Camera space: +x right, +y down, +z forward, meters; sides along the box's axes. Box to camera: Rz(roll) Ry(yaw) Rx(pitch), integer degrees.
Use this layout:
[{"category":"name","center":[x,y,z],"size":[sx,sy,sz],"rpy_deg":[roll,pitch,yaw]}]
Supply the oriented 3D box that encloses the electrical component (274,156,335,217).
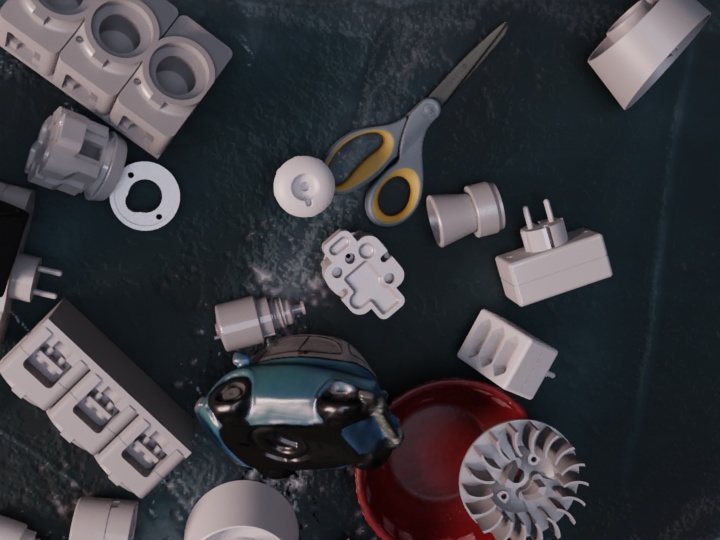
[{"category":"electrical component","center":[-0.046,-0.069,0.861],"size":[0.048,0.062,0.048],"rpy_deg":[-1,99,-7]}]

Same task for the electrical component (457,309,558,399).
[{"category":"electrical component","center":[0.136,0.076,0.911],"size":[0.077,0.066,0.047],"rpy_deg":[25,96,-40]}]

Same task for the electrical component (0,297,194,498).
[{"category":"electrical component","center":[-0.208,0.103,0.853],"size":[0.062,0.089,0.150],"rpy_deg":[-44,102,1]}]

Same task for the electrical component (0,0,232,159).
[{"category":"electrical component","center":[-0.184,-0.169,0.811],"size":[0.150,0.062,0.089],"rpy_deg":[36,68,-11]}]

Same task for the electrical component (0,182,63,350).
[{"category":"electrical component","center":[-0.273,0.004,0.847],"size":[0.074,0.052,0.138],"rpy_deg":[13,96,-10]}]

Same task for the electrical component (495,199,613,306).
[{"category":"electrical component","center":[0.157,-0.021,0.903],"size":[0.083,0.047,0.075],"rpy_deg":[-18,101,-4]}]

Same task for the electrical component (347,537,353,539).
[{"category":"electrical component","center":[0.003,0.278,0.926],"size":[0.078,0.058,0.057],"rpy_deg":[40,89,-12]}]

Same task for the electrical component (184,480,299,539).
[{"category":"electrical component","center":[-0.101,0.238,0.915],"size":[0.099,0.064,0.099],"rpy_deg":[-2,113,-5]}]

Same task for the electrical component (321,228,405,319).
[{"category":"electrical component","center":[0.000,0.000,0.880],"size":[0.058,0.057,0.078],"rpy_deg":[-40,102,0]}]

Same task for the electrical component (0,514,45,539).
[{"category":"electrical component","center":[-0.284,0.229,0.889],"size":[0.078,0.040,0.040],"rpy_deg":[23,95,-10]}]

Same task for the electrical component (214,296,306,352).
[{"category":"electrical component","center":[-0.084,0.040,0.884],"size":[0.078,0.040,0.040],"rpy_deg":[-14,101,-5]}]

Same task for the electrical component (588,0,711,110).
[{"category":"electrical component","center":[0.234,-0.180,0.864],"size":[0.064,0.099,0.099],"rpy_deg":[45,91,-6]}]

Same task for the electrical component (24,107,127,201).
[{"category":"electrical component","center":[-0.218,-0.087,0.833],"size":[0.057,0.078,0.058],"rpy_deg":[21,65,-30]}]

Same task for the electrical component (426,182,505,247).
[{"category":"electrical component","center":[0.087,-0.047,0.891],"size":[0.055,0.045,0.045],"rpy_deg":[-14,101,-5]}]

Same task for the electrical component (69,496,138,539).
[{"category":"electrical component","center":[-0.212,0.215,0.889],"size":[0.047,0.055,0.055],"rpy_deg":[9,98,-5]}]
